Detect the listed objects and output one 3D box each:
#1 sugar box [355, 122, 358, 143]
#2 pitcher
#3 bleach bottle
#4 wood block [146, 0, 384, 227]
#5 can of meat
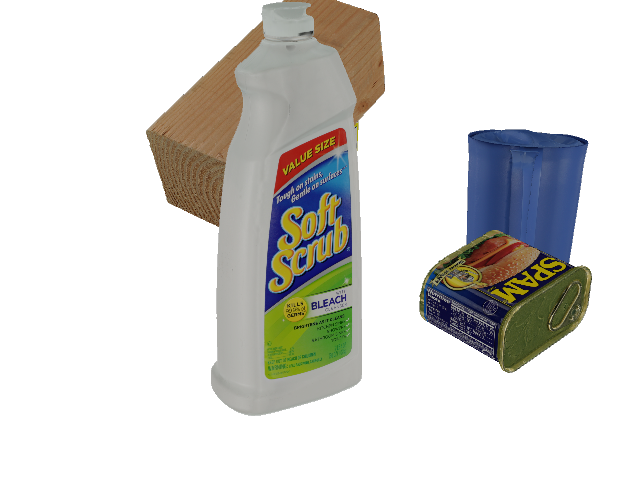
[{"bbox_3d":[0.007,-0.095,1.085,0.048,0.176,0.093,5,14,17],"label":"sugar box"},{"bbox_3d":[0.226,-0.002,1.217,0.149,0.243,0.145,-7,16,-33],"label":"pitcher"},{"bbox_3d":[-0.024,-0.021,0.674,0.102,0.251,0.068,-12,22,-27],"label":"bleach bottle"},{"bbox_3d":[-0.039,-0.111,0.899,0.091,0.205,0.090,25,-33,26],"label":"wood block"},{"bbox_3d":[0.136,0.041,0.793,0.101,0.057,0.084,-27,40,-34],"label":"can of meat"}]
